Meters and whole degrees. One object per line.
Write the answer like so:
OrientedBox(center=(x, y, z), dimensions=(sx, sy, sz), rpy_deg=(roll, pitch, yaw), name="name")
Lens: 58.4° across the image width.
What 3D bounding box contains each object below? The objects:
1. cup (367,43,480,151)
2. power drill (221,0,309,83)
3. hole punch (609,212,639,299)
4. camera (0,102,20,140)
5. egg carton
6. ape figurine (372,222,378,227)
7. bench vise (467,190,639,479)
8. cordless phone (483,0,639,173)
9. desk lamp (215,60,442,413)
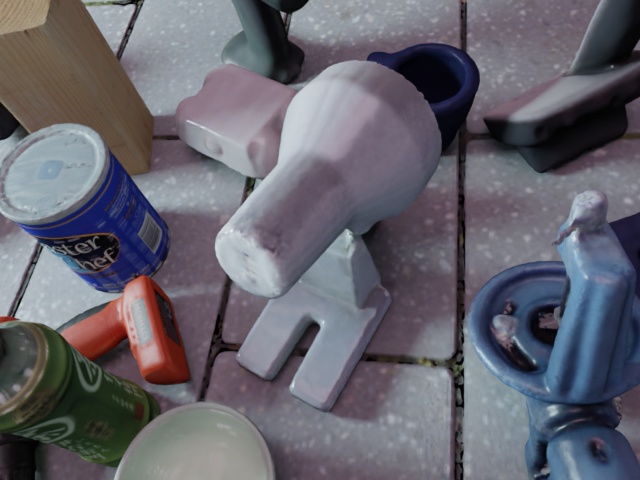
OrientedBox(center=(0.098, -0.137, 0.575), dimensions=(0.117, 0.095, 0.092), rpy_deg=(30, 70, 24), name="cup")
OrientedBox(center=(-0.091, -0.279, 0.624), dimensions=(0.229, 0.209, 0.076), rpy_deg=(37, 73, 26), name="power drill")
OrientedBox(center=(0.266, 0.031, 0.450), dimensions=(0.101, 0.091, 0.108), rpy_deg=(-12, 59, 4), name="hole punch")
OrientedBox(center=(-0.415, -0.193, 0.696), dimensions=(0.143, 0.101, 0.136), rpy_deg=(-11, 59, 4), name="camera")
OrientedBox(center=(-0.081, -0.125, 0.615), dimensions=(0.150, 0.069, 0.107), rpy_deg=(27, 68, 23), name="egg carton")
OrientedBox(center=(0.019, -0.048, 0.539), dimensions=(0.076, 0.092, 0.077), rpy_deg=(-24, 59, -4), name="ape figurine")
OrientedBox(center=(0.176, 0.079, 0.363), dimensions=(0.121, 0.220, 0.207), rpy_deg=(-24, 59, -4), name="bench vise")
OrientedBox(center=(0.230, -0.162, 0.513), dimensions=(0.147, 0.185, 0.094), rpy_deg=(-30, 60, -7), name="cordless phone")
OrientedBox(center=(0.004, 0.002, 0.443), dimensions=(0.117, 0.214, 0.203), rpy_deg=(22, 67, 21), name="desk lamp")
